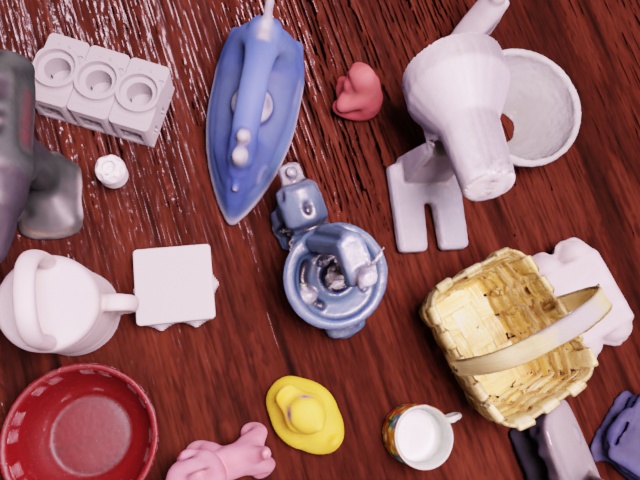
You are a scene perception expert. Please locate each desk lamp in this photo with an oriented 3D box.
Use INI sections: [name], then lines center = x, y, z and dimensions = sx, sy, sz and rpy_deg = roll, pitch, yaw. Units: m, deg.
[desk lamp]
center = 0.157, -0.105, 0.683
dimensions = 0.118, 0.213, 0.203
rpy_deg = -5, 78, -9

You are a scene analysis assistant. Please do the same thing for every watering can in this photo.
[watering can]
center = -0.282, 0.069, 0.587
dimensions = 0.173, 0.194, 0.101
rpy_deg = -23, 82, -13

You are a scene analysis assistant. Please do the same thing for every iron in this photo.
[iron]
center = -0.083, -0.156, 0.695
dimensions = 0.118, 0.141, 0.258
rpy_deg = 10, 76, -6

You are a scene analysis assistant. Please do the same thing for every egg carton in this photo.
[egg carton]
center = 0.330, 0.078, 0.744
dimensions = 0.107, 0.069, 0.150
rpy_deg = -26, 83, -13

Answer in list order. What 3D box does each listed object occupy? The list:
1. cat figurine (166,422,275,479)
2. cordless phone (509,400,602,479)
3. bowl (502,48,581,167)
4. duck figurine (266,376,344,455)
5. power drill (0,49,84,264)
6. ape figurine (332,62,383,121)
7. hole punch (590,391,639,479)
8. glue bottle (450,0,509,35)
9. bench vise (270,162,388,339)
[cat figurine]
center = -0.110, 0.248, 0.614
dimensions = 0.128, 0.117, 0.067
rpy_deg = -18, 81, -12
[cordless phone]
center = 0.306, 0.260, 0.640
dimensions = 0.094, 0.185, 0.147
rpy_deg = -21, 81, -12
[bowl]
center = 0.262, -0.170, 0.785
dimensions = 0.167, 0.074, 0.167
rpy_deg = 2, 77, -8
[duck figurine]
center = -0.014, 0.202, 0.655
dimensions = 0.104, 0.086, 0.077
rpy_deg = 44, 75, 3
[power drill]
center = -0.315, -0.067, 0.605
dimensions = 0.076, 0.208, 0.229
rpy_deg = -6, 79, -9
[ape figurine]
center = 0.051, -0.200, 0.750
dimensions = 0.076, 0.092, 0.078
rpy_deg = 44, 75, 3
[hole punch]
center = 0.411, 0.252, 0.706
dimensions = 0.101, 0.091, 0.109
rpy_deg = 38, 75, 1
[glue bottle]
center = 0.214, -0.292, 0.754
dimensions = 0.078, 0.173, 0.037
rpy_deg = -43, 86, -15
[bench vise]
center = -0.003, 0.010, 0.630
dimensions = 0.121, 0.219, 0.207
rpy_deg = -40, 86, -14
